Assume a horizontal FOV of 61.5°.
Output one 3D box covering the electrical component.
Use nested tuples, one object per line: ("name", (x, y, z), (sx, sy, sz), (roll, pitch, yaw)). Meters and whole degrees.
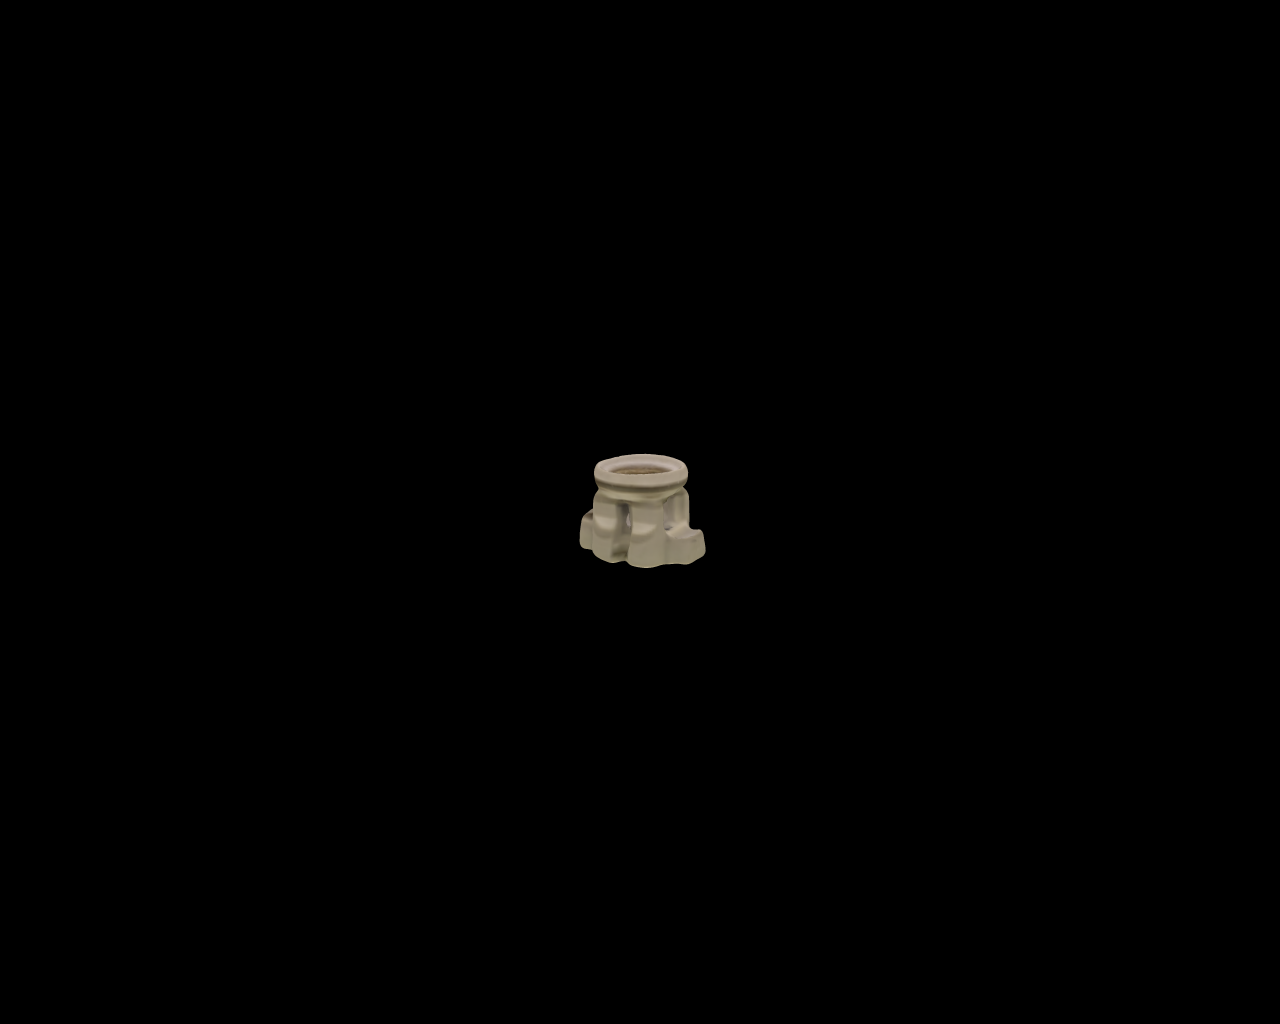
("electrical component", (0.001, -0.003, 0.650), (0.078, 0.056, 0.058), (9, 19, 29))
